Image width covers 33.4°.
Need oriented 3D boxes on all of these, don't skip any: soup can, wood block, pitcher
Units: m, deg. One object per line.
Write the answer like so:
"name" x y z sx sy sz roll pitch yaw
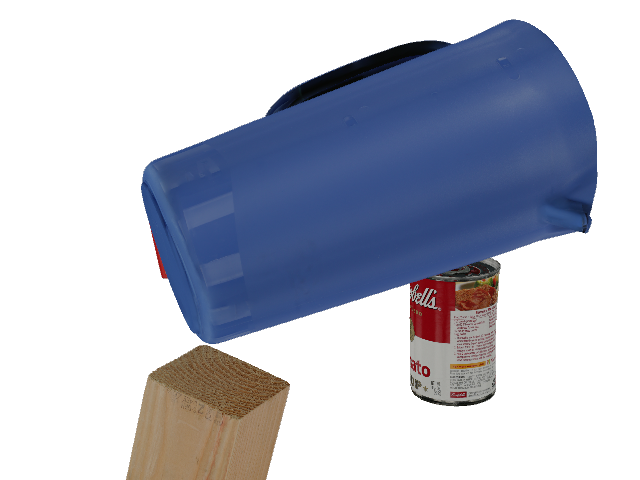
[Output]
"soup can" 0.102 0.066 0.813 0.068 0.102 0.068 -1 15 0
"wood block" -0.105 0.206 0.896 0.090 0.206 0.090 22 21 20
"pitcher" 0.022 -0.037 0.622 0.242 0.145 0.149 -19 3 -13

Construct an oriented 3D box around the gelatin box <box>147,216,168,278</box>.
"gelatin box" -0.125 -0.019 0.978 0.030 0.073 0.089 4 37 14
